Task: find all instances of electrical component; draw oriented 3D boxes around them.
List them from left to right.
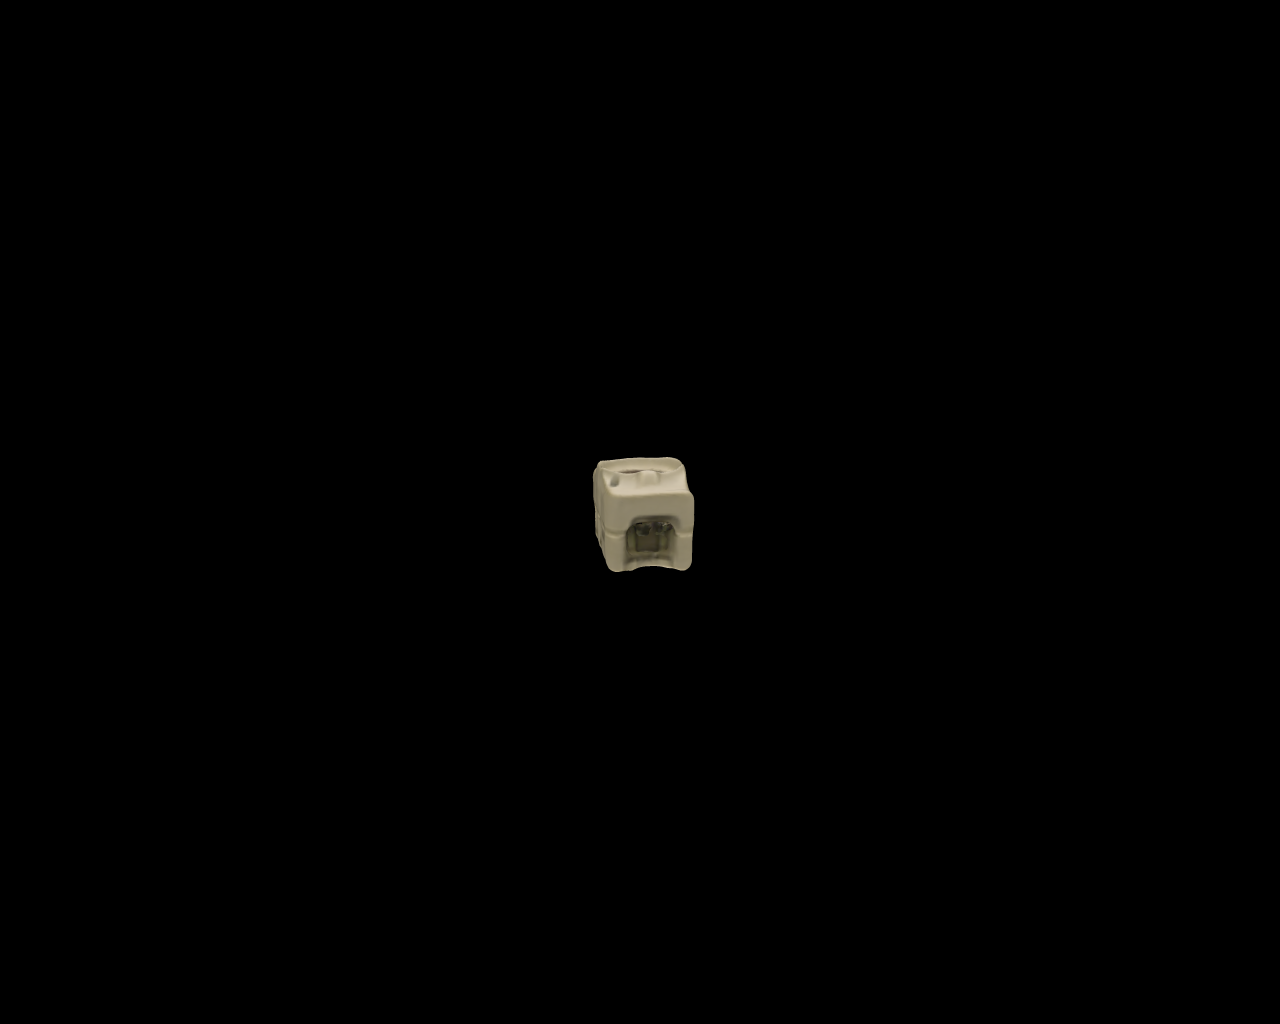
[{"bbox_3d":[0.001,-0.003,0.650,0.050,0.055,0.089,-2,14,-7],"label":"electrical component"}]
